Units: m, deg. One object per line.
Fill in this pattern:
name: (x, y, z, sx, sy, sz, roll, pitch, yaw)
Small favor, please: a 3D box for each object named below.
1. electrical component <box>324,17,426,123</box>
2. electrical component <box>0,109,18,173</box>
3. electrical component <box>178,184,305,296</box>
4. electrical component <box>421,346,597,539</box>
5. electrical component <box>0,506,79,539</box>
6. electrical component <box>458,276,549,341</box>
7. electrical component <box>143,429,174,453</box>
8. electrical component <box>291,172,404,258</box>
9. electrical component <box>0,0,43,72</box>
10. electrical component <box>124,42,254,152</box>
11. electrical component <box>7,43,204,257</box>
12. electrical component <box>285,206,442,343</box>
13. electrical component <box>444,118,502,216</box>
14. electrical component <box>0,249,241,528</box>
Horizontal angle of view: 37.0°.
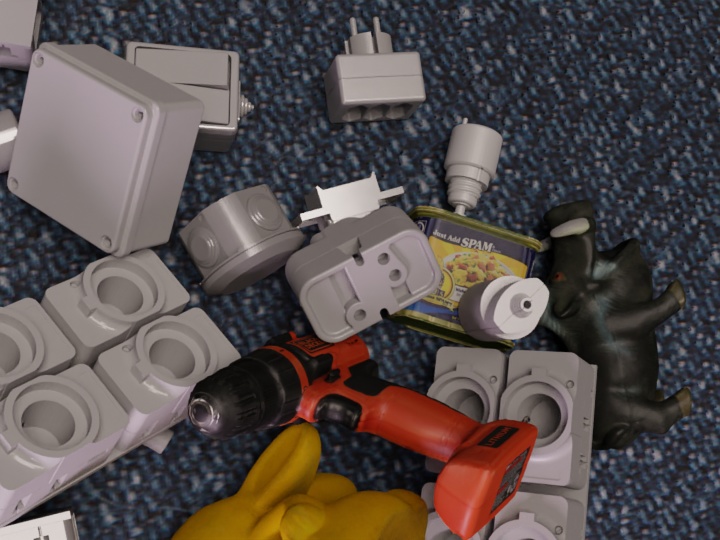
electrical component: (0.008, -0.157, 0.822, 0.066, 0.047, 0.076, -5, 81, -15)
electrical component: (-0.265, -0.083, 0.743, 0.078, 0.040, 0.040, -22, 86, -17)
electrical component: (-0.083, -0.020, 0.757, 0.080, 0.080, 0.051, -28, 82, -17)
electrical component: (0.100, 0.151, 0.752, 0.105, 0.060, 0.186, 1, 76, 26)
electrical component: (-0.265, 0.198, 0.656, 0.186, 0.105, 0.060, -11, 83, -16)
electrical component: (0.100, 0.026, 0.735, 0.043, 0.081, 0.043, 1, 84, -12)
electrical component: (-0.158, 0.102, 0.733, 0.062, 0.043, 0.043, 33, 74, -7)
electrical component: (-0.007, -0.033, 0.798, 0.081, 0.042, 0.063, -17, 88, -16)
electrical component: (-0.315, -0.208, 0.744, 0.186, 0.060, 0.105, 8, 78, -13)
electrical component: (-0.123, -0.124, 0.775, 0.096, 0.061, 0.061, 3, 79, -14)
electrical component: (-0.170, -0.081, 0.713, 0.109, 0.056, 0.108, 30, 115, 23)
electrical component: (0.000, 0.000, 0.742, 0.095, 0.059, 0.053, -28, 119, -4)
electrical component: (0.084, -0.076, 0.829, 0.040, 0.040, 0.078, 17, 76, -11)
electrical component: (-0.177, 0.065, 0.672, 0.105, 0.060, 0.186, 48, 42, 12)
